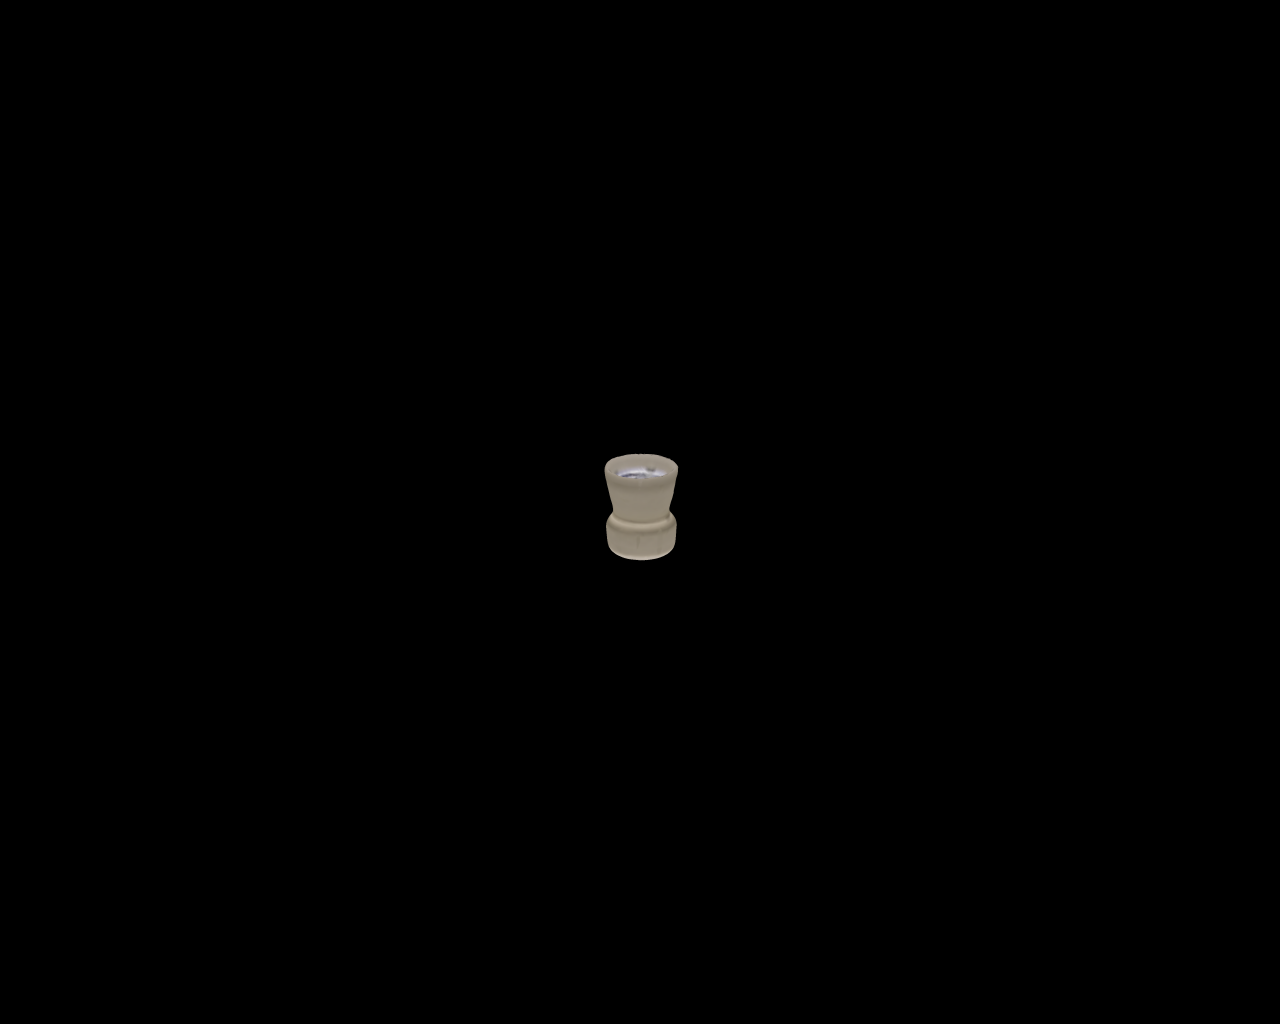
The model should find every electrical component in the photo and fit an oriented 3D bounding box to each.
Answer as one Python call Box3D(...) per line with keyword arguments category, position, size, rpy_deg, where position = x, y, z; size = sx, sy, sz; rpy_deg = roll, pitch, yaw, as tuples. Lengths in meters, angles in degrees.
Box3D(category="electrical component", position=(0.001, -0.003, 0.650), size=(0.045, 0.055, 0.045), rpy_deg=(0, 22, 0))
